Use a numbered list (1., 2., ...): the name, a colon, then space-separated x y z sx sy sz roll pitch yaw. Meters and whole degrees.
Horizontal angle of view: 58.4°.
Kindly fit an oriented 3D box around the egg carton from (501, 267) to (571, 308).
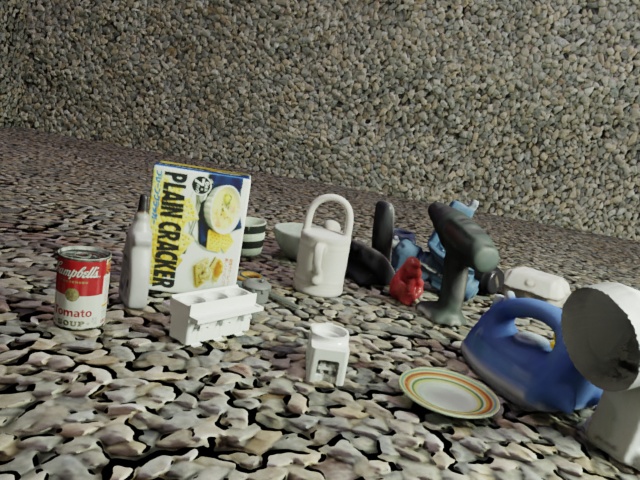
1. egg carton: 0.499 0.110 1.334 0.149 0.069 0.107 18 15 35

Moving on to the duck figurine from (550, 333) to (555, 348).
1. duck figurine: 0.397 0.171 0.924 0.077 0.086 0.105 13 12 15

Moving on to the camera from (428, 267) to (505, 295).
1. camera: 0.347 0.068 1.329 0.144 0.101 0.136 1 15 -38

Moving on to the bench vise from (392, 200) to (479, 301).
1. bench vise: 0.252 0.010 1.233 0.207 0.220 0.121 10 12 1

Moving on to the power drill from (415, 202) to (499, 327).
1. power drill: 0.247 0.046 1.086 0.076 0.208 0.229 6 13 -19

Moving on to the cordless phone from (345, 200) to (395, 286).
1. cordless phone: 0.111 -0.002 1.259 0.094 0.185 0.147 1 15 -37

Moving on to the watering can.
1. watering can: 0.008 0.004 1.124 0.101 0.194 0.172 7 12 -16

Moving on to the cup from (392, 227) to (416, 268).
1. cup: 0.192 0.025 1.420 0.092 0.095 0.117 2 14 -32

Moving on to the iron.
1. iron: 0.299 0.145 0.828 0.119 0.141 0.257 4 13 -27

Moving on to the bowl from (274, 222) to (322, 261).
1. bowl: -0.031 0.012 1.341 0.167 0.075 0.167 10 12 -2

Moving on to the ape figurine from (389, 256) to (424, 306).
1. ape figurine: 0.180 0.079 1.162 0.078 0.092 0.076 4 13 -25

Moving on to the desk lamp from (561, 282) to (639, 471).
1. desk lamp: 0.383 0.154 0.680 0.204 0.213 0.117 5 13 -21

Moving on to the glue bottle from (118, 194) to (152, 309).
1. glue bottle: -0.280 0.014 0.885 0.037 0.173 0.078 3 14 -30
